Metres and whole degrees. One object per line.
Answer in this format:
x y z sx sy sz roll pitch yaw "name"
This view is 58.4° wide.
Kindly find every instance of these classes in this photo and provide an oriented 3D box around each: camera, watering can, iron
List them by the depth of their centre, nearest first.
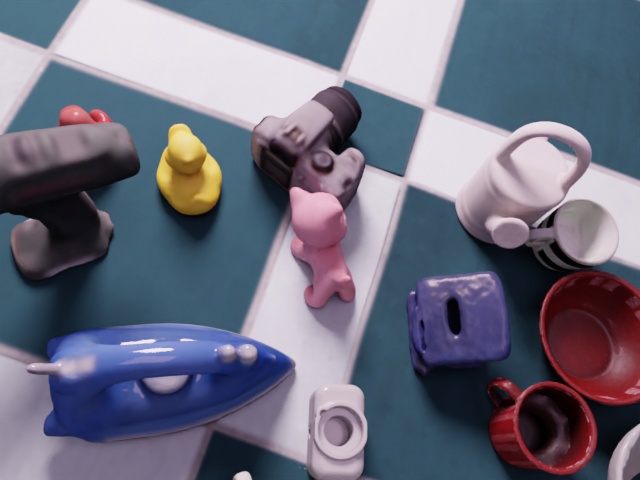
-0.145 0.125 0.566 0.258 0.141 0.118 -5 69 -11 "iron"
0.243 -0.067 0.680 0.101 0.194 0.173 5 68 -7 "watering can"
0.006 -0.125 0.713 0.143 0.100 0.137 38 68 6 "camera"

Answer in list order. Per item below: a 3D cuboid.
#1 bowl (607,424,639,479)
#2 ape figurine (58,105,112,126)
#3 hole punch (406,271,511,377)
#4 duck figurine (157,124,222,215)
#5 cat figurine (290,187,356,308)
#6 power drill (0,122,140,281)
0.383 0.281 0.631 0.167 0.074 0.167 3 68 -8 "bowl"
-0.276 -0.124 0.669 0.078 0.092 0.076 -31 76 -19 "ape figurine"
0.155 0.095 0.657 0.101 0.091 0.108 1 68 -9 "hole punch"
-0.156 -0.087 0.678 0.077 0.086 0.104 -14 72 -14 "duck figurine"
0.006 0.002 0.653 0.067 0.117 0.127 -16 72 -15 "cat figurine"
-0.289 -0.034 0.568 0.230 0.208 0.075 -25 74 -18 "power drill"
